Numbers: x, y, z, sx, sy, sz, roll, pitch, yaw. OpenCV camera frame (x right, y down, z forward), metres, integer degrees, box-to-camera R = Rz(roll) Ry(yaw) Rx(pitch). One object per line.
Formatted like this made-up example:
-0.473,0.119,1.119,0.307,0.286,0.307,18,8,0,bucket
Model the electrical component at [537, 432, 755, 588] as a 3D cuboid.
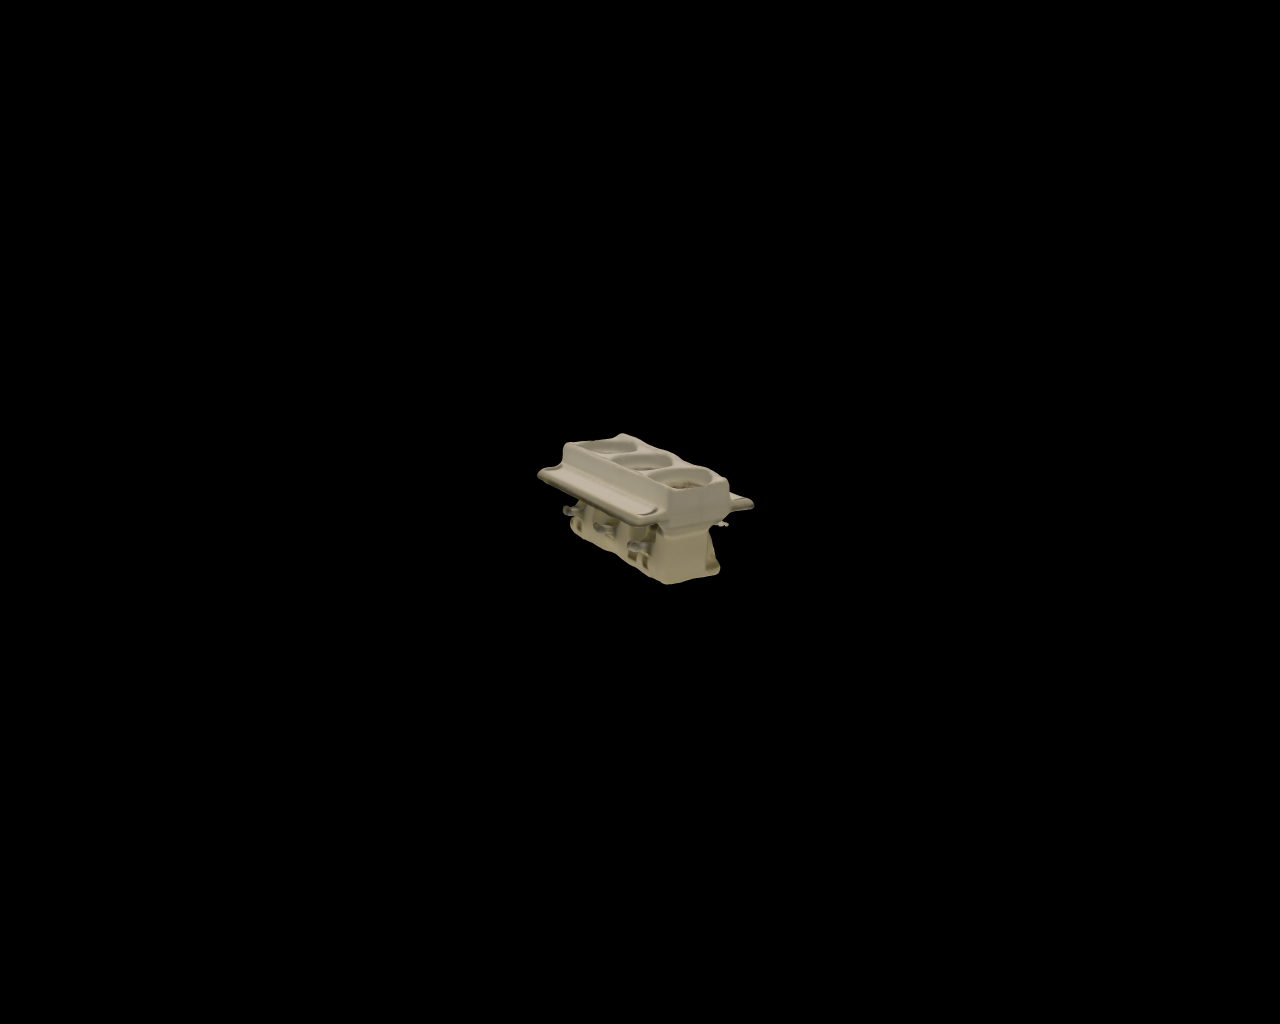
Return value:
0.001,-0.003,0.650,0.079,0.063,0.121,-11,21,-30,electrical component
